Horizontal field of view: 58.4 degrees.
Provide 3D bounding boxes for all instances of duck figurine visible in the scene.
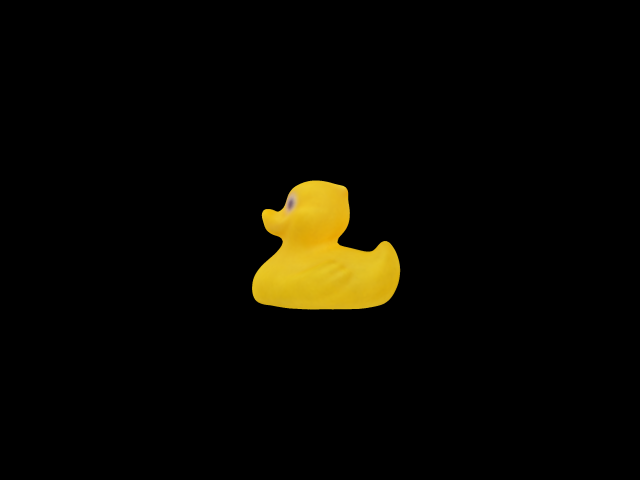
[{"bbox_3d":[0.004,0.001,0.400,0.104,0.086,0.078,1,4,16],"label":"duck figurine"}]
